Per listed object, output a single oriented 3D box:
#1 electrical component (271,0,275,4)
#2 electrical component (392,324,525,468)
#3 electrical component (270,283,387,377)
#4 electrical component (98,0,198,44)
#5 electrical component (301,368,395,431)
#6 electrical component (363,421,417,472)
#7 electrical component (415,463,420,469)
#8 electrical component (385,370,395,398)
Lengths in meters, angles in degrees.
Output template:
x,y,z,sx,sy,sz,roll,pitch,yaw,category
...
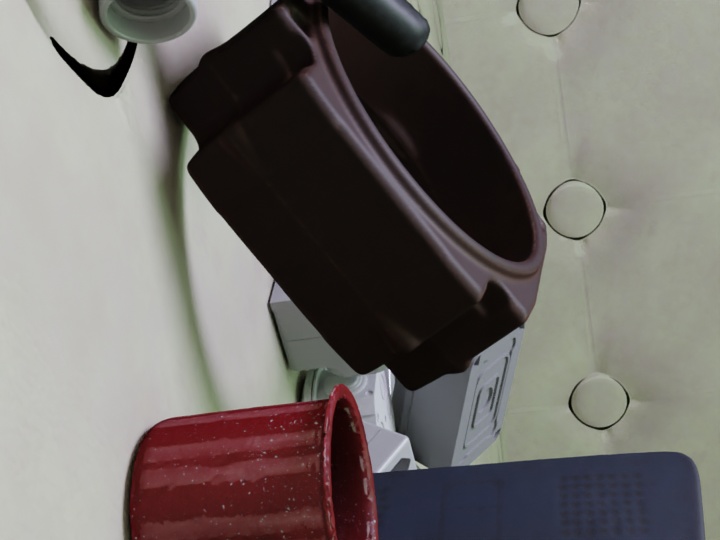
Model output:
x,y,z,sx,sy,sz,roll,pitch,yaw,category
-0.023,-0.158,0.796,0.108,0.060,0.108,-8,90,-80,electrical component
0.067,0.081,0.767,0.078,0.057,0.113,-30,137,-47,electrical component
0.000,0.000,0.719,0.150,0.089,0.061,-82,161,-57,electrical component
-0.090,-0.125,0.452,0.040,0.040,0.046,60,19,-65,electrical component
-0.007,0.101,0.714,0.080,0.051,0.080,-8,90,-80,electrical component
-0.008,0.127,0.650,0.047,0.077,0.065,-44,134,-36,electrical component
0.011,0.171,0.766,0.076,0.047,0.065,-62,147,-19,electrical component
0.028,0.074,0.862,0.047,0.076,0.083,64,21,-61,electrical component
